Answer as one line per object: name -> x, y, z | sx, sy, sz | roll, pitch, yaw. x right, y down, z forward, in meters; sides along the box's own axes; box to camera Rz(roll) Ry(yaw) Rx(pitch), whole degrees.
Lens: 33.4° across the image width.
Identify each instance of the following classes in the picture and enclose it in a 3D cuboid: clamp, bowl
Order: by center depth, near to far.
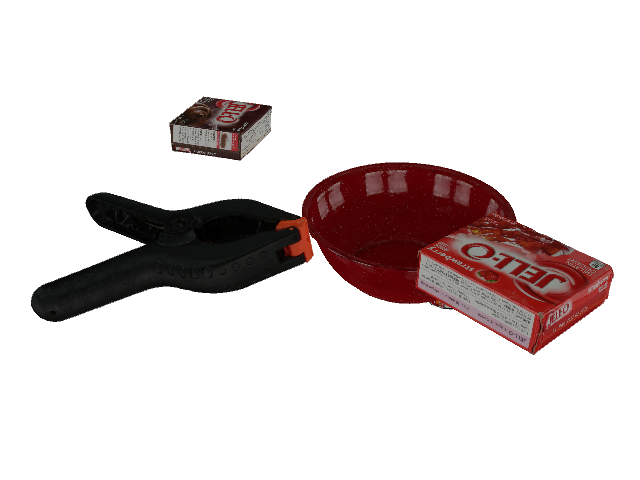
clamp -> -0.094, 0.010, 0.664 | 0.172, 0.039, 0.120 | 0, 42, 21
bowl -> 0.065, 0.000, 0.815 | 0.162, 0.055, 0.162 | 1, 32, -1

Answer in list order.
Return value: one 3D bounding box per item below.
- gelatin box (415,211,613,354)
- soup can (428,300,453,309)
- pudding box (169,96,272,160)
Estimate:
gelatin box -> 0.112, 0.021, 0.621 | 0.073, 0.030, 0.089 | -25, 41, -38
soup can -> 0.156, 0.025, 1.291 | 0.068, 0.102, 0.068 | -1, 38, 1
pudding box -> -0.116, -0.134, 1.262 | 0.090, 0.039, 0.113 | 8, 28, 13
